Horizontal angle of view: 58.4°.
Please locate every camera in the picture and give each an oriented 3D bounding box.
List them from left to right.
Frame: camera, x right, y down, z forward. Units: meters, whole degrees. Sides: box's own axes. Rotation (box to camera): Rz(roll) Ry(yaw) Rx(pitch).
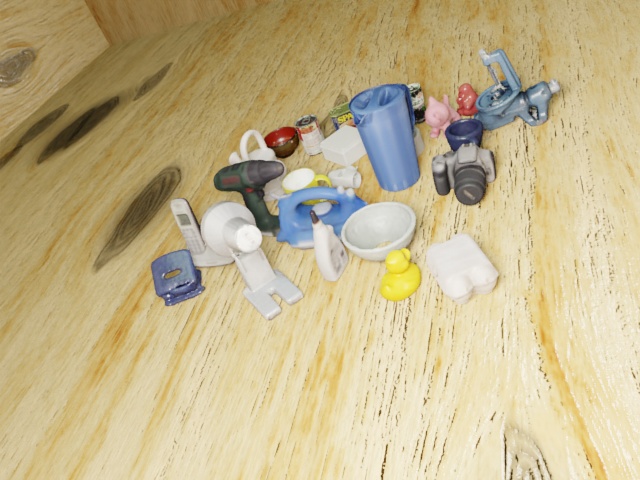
[{"bbox_3d":[0.322,-0.148,1.300,0.142,0.101,0.137,-6,40,21],"label":"camera"}]

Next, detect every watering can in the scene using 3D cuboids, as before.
[{"bbox_3d":[-0.171,-0.207,1.554,0.172,0.194,0.101,-9,39,18],"label":"watering can"}]

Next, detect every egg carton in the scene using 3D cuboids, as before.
[{"bbox_3d":[0.269,0.052,1.104,0.107,0.070,0.150,-23,36,0],"label":"egg carton"}]

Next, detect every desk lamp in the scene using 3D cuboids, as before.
[{"bbox_3d":[-0.151,0.031,1.230,0.118,0.214,0.202,-35,38,-16],"label":"desk lamp"}]

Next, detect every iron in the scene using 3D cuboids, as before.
[{"bbox_3d":[0.012,-0.072,1.334,0.257,0.142,0.118,-9,39,17],"label":"iron"}]

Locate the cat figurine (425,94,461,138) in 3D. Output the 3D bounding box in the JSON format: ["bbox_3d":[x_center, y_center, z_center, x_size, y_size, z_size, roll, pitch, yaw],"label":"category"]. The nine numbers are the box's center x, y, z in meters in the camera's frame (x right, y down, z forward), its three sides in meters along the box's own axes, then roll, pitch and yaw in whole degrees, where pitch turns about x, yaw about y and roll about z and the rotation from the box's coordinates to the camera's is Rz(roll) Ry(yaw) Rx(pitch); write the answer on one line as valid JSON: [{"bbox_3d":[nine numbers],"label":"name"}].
[{"bbox_3d":[0.320,-0.337,1.523,0.067,0.118,0.128,6,45,34],"label":"cat figurine"}]

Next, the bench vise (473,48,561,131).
[{"bbox_3d":[0.475,-0.387,1.419,0.207,0.220,0.121,-18,37,7],"label":"bench vise"}]

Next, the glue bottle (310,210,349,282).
[{"bbox_3d":[0.011,0.004,1.212,0.037,0.173,0.078,5,45,32],"label":"glue bottle"}]

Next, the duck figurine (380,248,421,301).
[{"bbox_3d":[0.153,0.063,1.138,0.077,0.086,0.105,13,49,39],"label":"duck figurine"}]

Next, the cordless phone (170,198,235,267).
[{"bbox_3d":[-0.278,-0.025,1.390,0.147,0.185,0.094,-6,40,21],"label":"cordless phone"}]

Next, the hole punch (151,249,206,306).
[{"bbox_3d":[-0.339,0.088,1.361,0.108,0.091,0.101,-22,36,2],"label":"hole punch"}]

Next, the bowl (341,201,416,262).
[{"bbox_3d":[0.134,-0.006,1.244,0.167,0.075,0.167,-14,37,11],"label":"bowl"}]

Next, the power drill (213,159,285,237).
[{"bbox_3d":[-0.149,-0.109,1.408,0.228,0.209,0.076,6,45,33],"label":"power drill"}]

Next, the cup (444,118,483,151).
[{"bbox_3d":[0.360,-0.229,1.386,0.091,0.095,0.117,-22,36,1],"label":"cup"}]

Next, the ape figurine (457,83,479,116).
[{"bbox_3d":[0.401,-0.387,1.565,0.076,0.092,0.078,-7,39,21],"label":"ape figurine"}]
